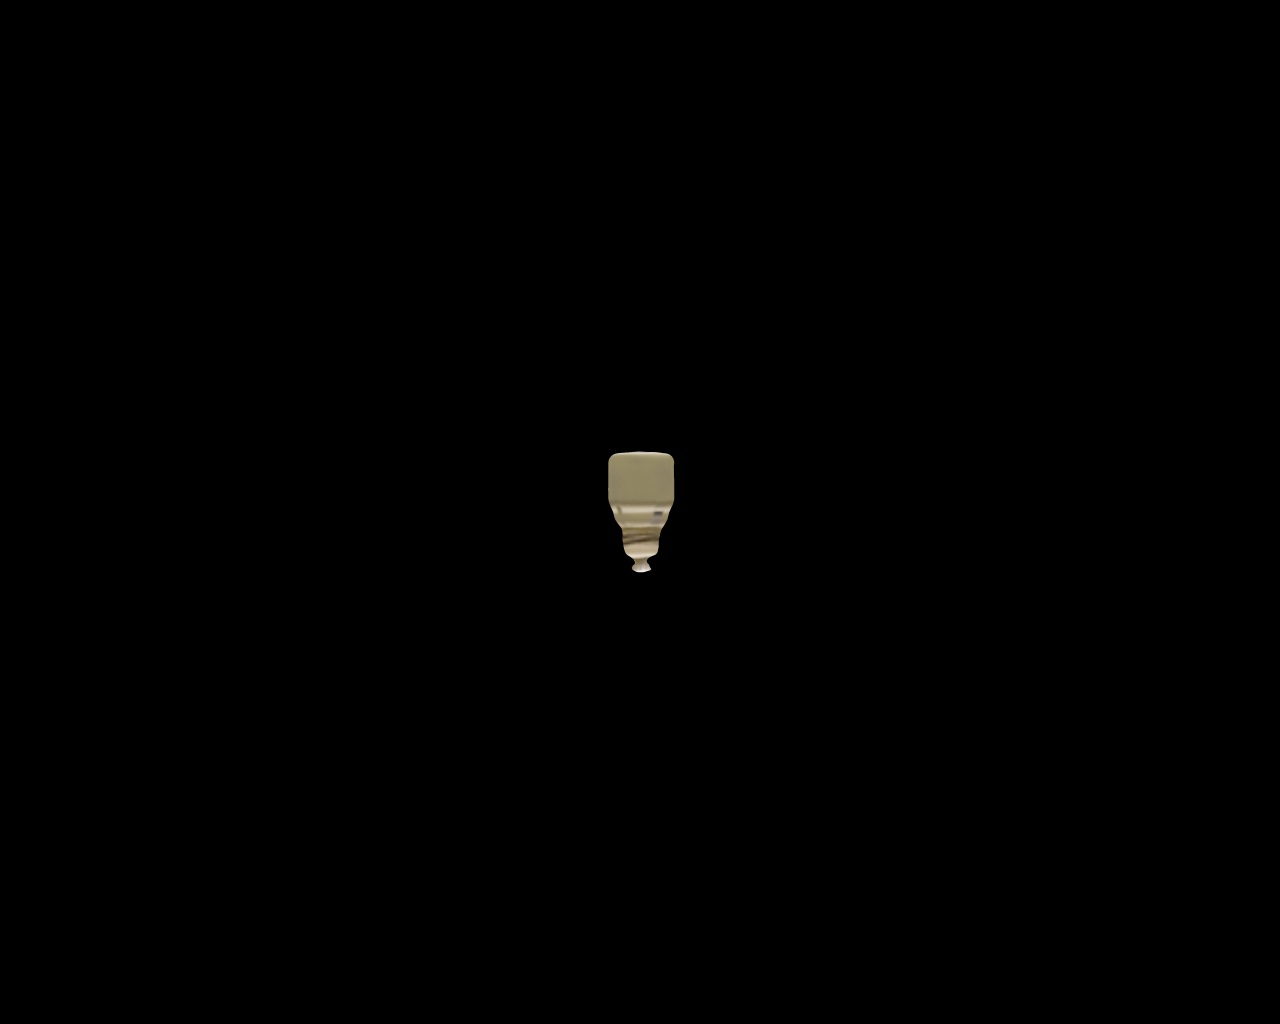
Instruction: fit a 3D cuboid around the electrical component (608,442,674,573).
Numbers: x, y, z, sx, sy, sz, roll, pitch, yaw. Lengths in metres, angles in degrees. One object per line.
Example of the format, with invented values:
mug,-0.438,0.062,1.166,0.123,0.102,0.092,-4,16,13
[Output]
electrical component,0.001,-0.003,0.650,0.040,0.078,0.040,0,0,0
